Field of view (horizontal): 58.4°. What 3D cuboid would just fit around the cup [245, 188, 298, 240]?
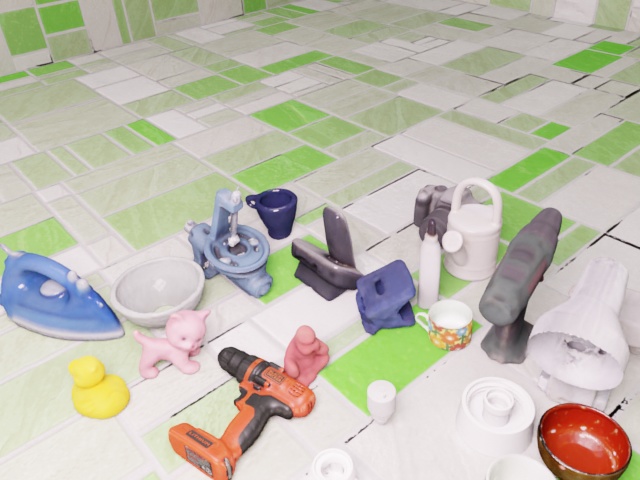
[{"bbox_3d":[-0.103,-0.052,1.225,0.117,0.095,0.092,9,37,17],"label":"cup"}]

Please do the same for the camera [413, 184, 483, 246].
[{"bbox_3d":[0.251,-0.054,1.192,0.142,0.101,0.137,23,43,32],"label":"camera"}]

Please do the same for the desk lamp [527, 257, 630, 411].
[{"bbox_3d":[0.370,0.142,0.806,0.117,0.214,0.204,19,41,28],"label":"desk lamp"}]

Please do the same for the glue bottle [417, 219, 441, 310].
[{"bbox_3d":[0.193,0.036,1.007,0.037,0.173,0.078,1,35,7],"label":"glue bottle"}]

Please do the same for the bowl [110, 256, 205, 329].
[{"bbox_3d":[-0.286,0.106,1.035,0.167,0.075,0.167,-2,35,2],"label":"bowl"}]

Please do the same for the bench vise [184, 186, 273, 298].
[{"bbox_3d":[-0.188,-0.006,1.059,0.207,0.220,0.122,11,38,19],"label":"bench vise"}]

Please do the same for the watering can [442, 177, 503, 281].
[{"bbox_3d":[0.286,-0.023,1.064,0.100,0.194,0.173,7,37,16],"label":"watering can"}]

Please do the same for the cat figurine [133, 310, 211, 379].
[{"bbox_3d":[-0.236,0.156,0.922,0.128,0.118,0.067,-7,35,-5],"label":"cat figurine"}]

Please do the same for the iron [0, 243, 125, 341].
[{"bbox_3d":[-0.464,0.087,1.019,0.257,0.142,0.119,13,38,22],"label":"iron"}]

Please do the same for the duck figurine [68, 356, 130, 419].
[{"bbox_3d":[-0.342,0.217,0.873,0.104,0.086,0.078,18,41,28],"label":"duck figurine"}]

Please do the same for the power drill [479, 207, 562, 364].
[{"bbox_3d":[0.313,0.082,0.900,0.075,0.209,0.230,20,41,30],"label":"power drill"}]

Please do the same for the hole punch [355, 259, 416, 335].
[{"bbox_3d":[0.112,0.097,0.999,0.101,0.091,0.108,-7,35,-4],"label":"hole punch"}]

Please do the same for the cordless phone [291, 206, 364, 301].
[{"bbox_3d":[0.010,0.004,1.058,0.147,0.185,0.094,28,46,37],"label":"cordless phone"}]

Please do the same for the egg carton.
[{"bbox_3d":[0.481,0.125,0.946,0.149,0.069,0.107,19,41,28],"label":"egg carton"}]

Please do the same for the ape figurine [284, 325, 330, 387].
[{"bbox_3d":[-0.023,0.174,0.901,0.078,0.092,0.076,-11,36,-11],"label":"ape figurine"}]
